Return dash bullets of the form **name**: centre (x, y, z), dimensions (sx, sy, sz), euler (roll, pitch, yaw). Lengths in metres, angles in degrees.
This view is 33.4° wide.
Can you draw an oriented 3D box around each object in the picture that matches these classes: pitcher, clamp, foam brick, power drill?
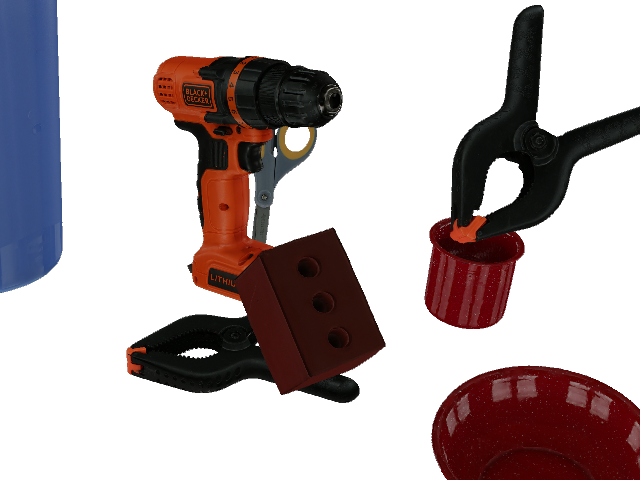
- **pitcher**: centre (-0.233, -0.087, 0.669), dimensions (0.149, 0.243, 0.145), euler (-4, 26, -11)
- **clamp**: centre (0.154, -0.063, 0.724), dimensions (0.120, 0.171, 0.039), euler (28, -7, 4)
- **foam brick**: centre (-0.007, 0.042, 0.622), dimensions (0.052, 0.078, 0.051), euler (-19, -11, -29)
- **power drill**: centre (-0.049, -0.047, 0.808), dimensions (0.057, 0.188, 0.185), euler (-20, 24, -40)
- **clamp**: centre (-0.072, 0.107, 0.996), dimensions (0.209, 0.036, 0.165), euler (-10, 36, -18)

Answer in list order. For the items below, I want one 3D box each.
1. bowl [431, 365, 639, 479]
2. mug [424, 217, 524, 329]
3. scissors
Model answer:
- **bowl**: centre (0.160, 0.162, 0.768), dimensions (0.162, 0.055, 0.162), euler (-1, 35, 1)
- **mug**: centre (0.143, 0.027, 1.062), dimensions (0.093, 0.081, 0.117), euler (-6, 33, -20)
- **scissors**: centre (-0.042, -0.054, 1.126), dimensions (0.096, 0.202, 0.016), euler (-8, -8, -10)
